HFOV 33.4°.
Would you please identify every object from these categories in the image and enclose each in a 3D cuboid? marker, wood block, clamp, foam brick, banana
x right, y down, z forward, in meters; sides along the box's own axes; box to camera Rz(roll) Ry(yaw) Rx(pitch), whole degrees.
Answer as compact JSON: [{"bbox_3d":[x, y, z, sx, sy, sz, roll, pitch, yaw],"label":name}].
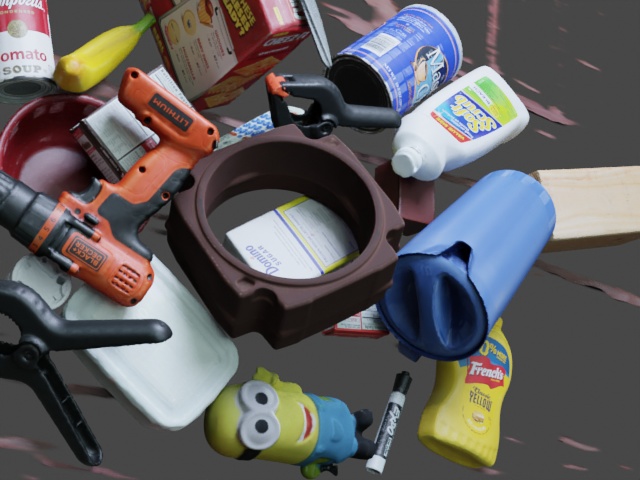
[{"bbox_3d":[0.077,0.198,1.169,0.020,0.020,0.121,32,61,-20],"label":"marker"},{"bbox_3d":[0.331,-0.038,1.358,0.205,0.091,0.090,-4,78,-33],"label":"wood block"},{"bbox_3d":[-0.253,0.106,0.953,0.210,0.165,0.036,23,20,-1],"label":"clamp"},{"bbox_3d":[0.098,-0.050,1.242,0.052,0.051,0.078,14,68,-29],"label":"foam brick"},{"bbox_3d":[-0.224,-0.180,1.050,0.037,0.070,0.197,38,28,-7],"label":"banana"},{"bbox_3d":[0.011,-0.132,1.143,0.120,0.039,0.171,-42,137,3],"label":"clamp"}]

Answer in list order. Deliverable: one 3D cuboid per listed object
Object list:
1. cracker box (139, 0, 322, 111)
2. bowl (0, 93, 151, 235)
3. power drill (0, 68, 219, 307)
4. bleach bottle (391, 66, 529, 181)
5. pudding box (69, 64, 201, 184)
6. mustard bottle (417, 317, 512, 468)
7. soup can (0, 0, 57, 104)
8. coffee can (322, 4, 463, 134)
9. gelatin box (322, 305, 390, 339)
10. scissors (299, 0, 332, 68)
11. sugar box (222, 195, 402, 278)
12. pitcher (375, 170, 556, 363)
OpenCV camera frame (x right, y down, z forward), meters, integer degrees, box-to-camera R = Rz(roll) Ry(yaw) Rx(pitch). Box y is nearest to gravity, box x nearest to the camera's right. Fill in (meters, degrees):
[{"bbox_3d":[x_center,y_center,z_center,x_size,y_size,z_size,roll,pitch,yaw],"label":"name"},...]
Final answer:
[{"bbox_3d":[-0.099,-0.243,1.080,0.071,0.214,0.164,-19,85,-34],"label":"cracker box"},{"bbox_3d":[-0.240,-0.057,1.031,0.161,0.055,0.162,10,70,-29],"label":"bowl"},{"bbox_3d":[-0.194,-0.059,0.959,0.184,0.057,0.187,35,85,-14],"label":"power drill"},{"bbox_3d":[0.157,-0.124,1.252,0.102,0.068,0.250,52,40,-1],"label":"bleach bottle"},{"bbox_3d":[-0.170,-0.103,1.032,0.090,0.039,0.113,53,54,-8],"label":"pudding box"},{"bbox_3d":[0.174,0.156,1.219,0.096,0.058,0.191,29,61,-23],"label":"mustard bottle"},{"bbox_3d":[-0.294,-0.191,1.033,0.068,0.069,0.102,-3,77,-32],"label":"soup can"},{"bbox_3d":[0.086,-0.201,1.250,0.140,0.103,0.103,-39,97,-34],"label":"coffee can"},{"bbox_3d":[0.037,0.064,1.181,0.073,0.030,0.089,7,71,-32],"label":"gelatin box"},{"bbox_3d":[-0.038,-0.258,0.981,0.096,0.016,0.202,5,71,-30],"label":"scissors"},{"bbox_3d":[-0.008,0.001,1.139,0.176,0.048,0.093,-27,69,-25],"label":"sugar box"},{"bbox_3d":[0.168,0.025,1.194,0.242,0.149,0.145,-42,113,-46],"label":"pitcher"}]
